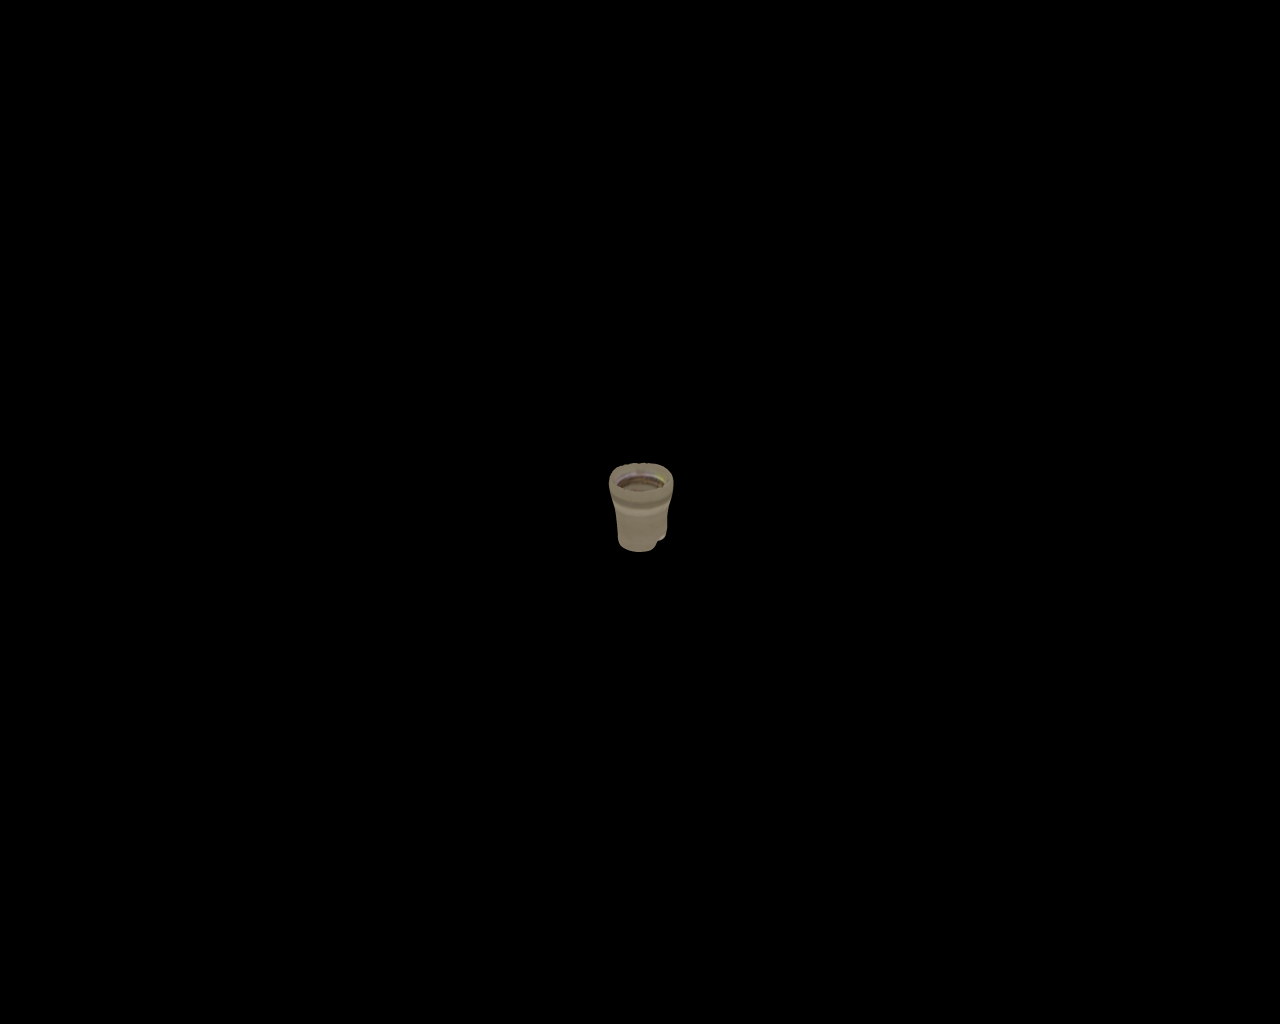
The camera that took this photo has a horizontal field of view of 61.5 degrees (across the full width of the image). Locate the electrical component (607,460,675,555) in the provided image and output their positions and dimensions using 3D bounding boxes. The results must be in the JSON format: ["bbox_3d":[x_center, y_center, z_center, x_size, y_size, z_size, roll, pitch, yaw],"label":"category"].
[{"bbox_3d":[0.001,-0.003,0.650,0.040,0.046,0.040,0,31,0],"label":"electrical component"}]
